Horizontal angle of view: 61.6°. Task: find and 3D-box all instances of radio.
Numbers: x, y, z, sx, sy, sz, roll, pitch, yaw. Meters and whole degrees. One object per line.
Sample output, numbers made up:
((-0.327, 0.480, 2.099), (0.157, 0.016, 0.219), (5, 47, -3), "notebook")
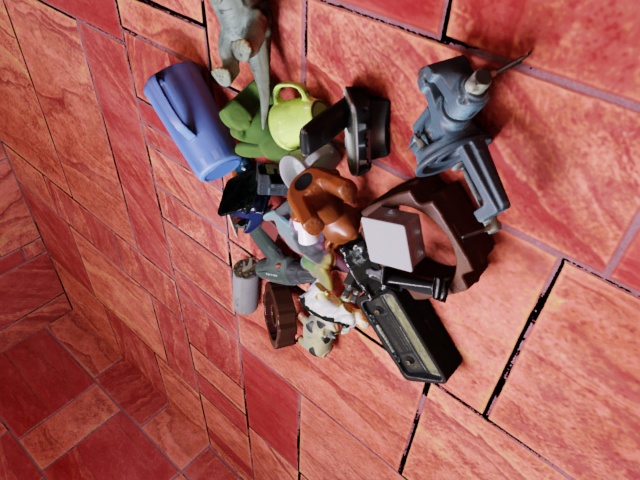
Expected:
((0.182, 0.186, 1.117), (0.131, 0.073, 0.229), (-19, 104, 54), "radio")

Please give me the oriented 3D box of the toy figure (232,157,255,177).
((-0.186, -0.145, 1.274), (0.064, 0.058, 0.154), (37, 138, 13), "toy figure")

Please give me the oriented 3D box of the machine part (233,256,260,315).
((-0.210, 0.135, 1.525), (0.079, 0.079, 0.243), (37, 142, 22), "machine part")

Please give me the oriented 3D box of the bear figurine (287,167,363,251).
((0.027, -0.041, 0.971), (0.132, 0.120, 0.195), (45, 178, 46), "bear figurine")

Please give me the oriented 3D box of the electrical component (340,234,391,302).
((0.090, 0.048, 1.067), (0.114, 0.058, 0.134), (61, -172, -6), "electrical component")

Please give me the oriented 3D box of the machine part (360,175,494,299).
((0.184, -0.004, 0.941), (0.201, 0.087, 0.201), (-24, 101, 53), "machine part")

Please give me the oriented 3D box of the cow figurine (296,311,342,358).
((0.008, 0.223, 1.345), (0.127, 0.085, 0.194), (39, 141, 29), "cow figurine")

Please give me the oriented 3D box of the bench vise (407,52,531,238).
((0.209, -0.127, 0.757), (0.240, 0.129, 0.223), (68, 154, 10), "bench vise")

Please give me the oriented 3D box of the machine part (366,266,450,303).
((0.150, 0.073, 0.919), (0.139, 0.039, 0.084), (11, 165, 35), "machine part")

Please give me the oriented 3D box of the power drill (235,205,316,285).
((-0.106, 0.019, 1.314), (0.232, 0.086, 0.207), (-10, 119, 55), "power drill")

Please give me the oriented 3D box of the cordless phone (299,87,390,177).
((0.034, -0.160, 0.894), (0.089, 0.184, 0.146), (22, 135, 30), "cordless phone")

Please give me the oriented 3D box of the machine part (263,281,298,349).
((-0.106, 0.195, 1.419), (0.179, 0.056, 0.179), (172, 90, -72), "machine part")

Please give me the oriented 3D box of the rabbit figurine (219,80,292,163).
((-0.123, -0.216, 1.092), (0.170, 0.121, 0.159), (46, 152, -17), "rabbit figurine")

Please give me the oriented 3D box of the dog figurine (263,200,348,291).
((-0.002, -0.003, 1.145), (0.219, 0.108, 0.191), (54, 143, -9), "dog figurine")

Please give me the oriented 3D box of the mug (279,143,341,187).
((-0.009, -0.150, 1.018), (0.081, 0.107, 0.109), (50, 144, 7), "mug")

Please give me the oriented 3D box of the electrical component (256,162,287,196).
((-0.090, -0.118, 1.094), (0.119, 0.075, 0.047), (-114, 26, -55), "electrical component")

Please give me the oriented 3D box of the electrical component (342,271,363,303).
((0.080, 0.088, 1.160), (0.021, 0.094, 0.063), (17, 170, 37), "electrical component")

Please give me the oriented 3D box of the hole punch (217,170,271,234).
((-0.150, -0.086, 1.196), (0.116, 0.142, 0.092), (-15, 137, 36), "hole punch")

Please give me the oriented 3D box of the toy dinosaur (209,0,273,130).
((-0.138, -0.405, 0.920), (0.131, 0.192, 0.404), (14, 146, 25), "toy dinosaur")

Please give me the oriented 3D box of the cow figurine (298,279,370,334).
((0.034, 0.162, 1.234), (0.167, 0.068, 0.098), (38, 121, -7), "cow figurine")
